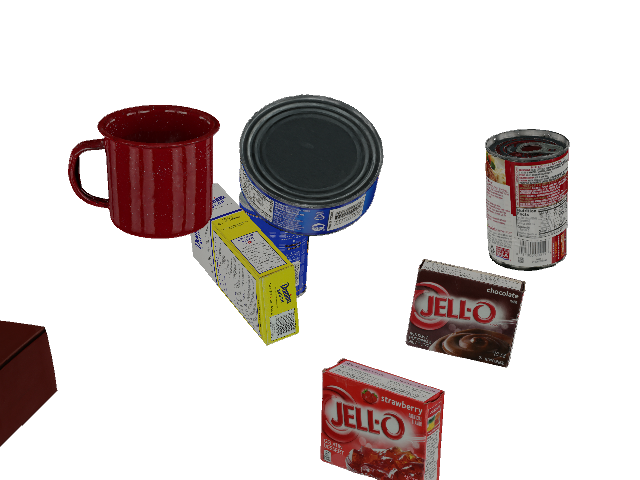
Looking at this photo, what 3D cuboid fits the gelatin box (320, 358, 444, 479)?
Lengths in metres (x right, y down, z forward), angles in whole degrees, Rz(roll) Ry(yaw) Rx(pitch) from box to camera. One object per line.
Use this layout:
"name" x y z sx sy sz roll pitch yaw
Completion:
"gelatin box" 0.042 0.132 0.756 0.089 0.073 0.030 14 22 33

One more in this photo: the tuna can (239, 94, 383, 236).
"tuna can" -0.006 -0.045 0.645 0.086 0.086 0.034 0 -35 -6

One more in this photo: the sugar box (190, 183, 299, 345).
"sugar box" -0.083 0.021 1.119 0.048 0.093 0.176 -19 41 -21

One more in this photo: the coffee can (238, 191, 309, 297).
"coffee can" -0.066 0.002 1.512 0.103 0.140 0.103 3 24 -2

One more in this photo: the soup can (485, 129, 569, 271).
"soup can" 0.173 -0.034 0.892 0.068 0.102 0.068 -5 25 2

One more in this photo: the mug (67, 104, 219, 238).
"mug" -0.137 -0.052 0.833 0.117 0.081 0.093 -3 26 -12

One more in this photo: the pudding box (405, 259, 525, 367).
"pudding box" 0.153 0.076 1.127 0.113 0.090 0.039 11 23 10

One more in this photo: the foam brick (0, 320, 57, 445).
"foam brick" -0.220 0.094 0.704 0.053 0.051 0.078 7 29 23
